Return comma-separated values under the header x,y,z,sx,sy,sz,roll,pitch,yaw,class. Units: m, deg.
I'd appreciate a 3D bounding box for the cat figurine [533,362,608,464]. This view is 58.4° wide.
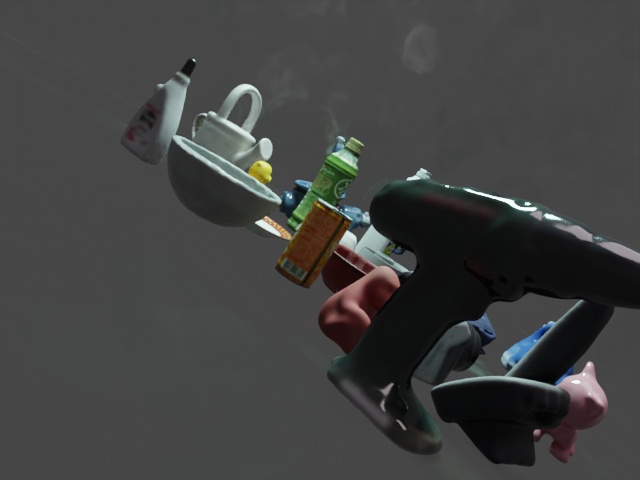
x,y,z,sx,sy,sz,roll,pitch,yaw,class
0.306,0.203,0.696,0.067,0.117,0.128,36,7,26,cat figurine

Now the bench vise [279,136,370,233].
x,y,z,sx,sy,sz,roll,pitch,yaw,class
0.035,-0.115,1.325,0.208,0.219,0.121,28,8,-36,bench vise

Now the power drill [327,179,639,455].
x,y,z,sx,sy,sz,roll,pitch,yaw,class
0.108,0.055,0.448,0.228,0.208,0.076,37,8,37,power drill

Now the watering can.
x,y,z,sx,sy,sz,roll,pitch,yaw,class
-0.161,-0.187,1.038,0.173,0.194,0.101,33,6,5,watering can

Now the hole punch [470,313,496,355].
x,y,z,sx,sy,sz,roll,pitch,yaw,class
0.283,0.152,1.089,0.109,0.091,0.100,28,8,-38,hole punch

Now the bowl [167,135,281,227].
x,y,z,sx,sy,sz,roll,pitch,yaw,class
-0.139,-0.066,0.765,0.167,0.074,0.167,32,6,-4,bowl

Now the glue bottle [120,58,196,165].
x,y,z,sx,sy,sz,roll,pitch,yaw,class
-0.241,-0.206,0.888,0.078,0.173,0.037,36,7,27,glue bottle

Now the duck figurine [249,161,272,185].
x,y,z,sx,sy,sz,roll,pitch,yaw,class
-0.134,-0.121,1.157,0.077,0.086,0.105,35,7,20,duck figurine

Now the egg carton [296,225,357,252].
x,y,z,sx,sy,sz,roll,pitch,yaw,class
0.009,0.004,0.982,0.107,0.069,0.150,32,6,-1,egg carton

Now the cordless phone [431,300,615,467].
x,y,z,sx,sy,sz,roll,pitch,yaw,class
0.204,0.117,0.551,0.093,0.185,0.148,37,8,38,cordless phone

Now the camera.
x,y,z,sx,sy,sz,roll,pitch,yaw,class
0.143,0.109,0.699,0.137,0.101,0.143,30,7,-22,camera

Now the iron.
x,y,z,sx,sy,sz,roll,pitch,yaw,class
0.449,0.220,1.157,0.118,0.141,0.259,33,6,8,iron

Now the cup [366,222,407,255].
x,y,z,sx,sy,sz,roll,pitch,yaw,class
0.149,0.023,1.399,0.117,0.095,0.092,37,8,36,cup

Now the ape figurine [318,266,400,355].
x,y,z,sx,sy,sz,roll,pitch,yaw,class
0.047,0.068,0.579,0.076,0.092,0.078,38,8,38,ape figurine
